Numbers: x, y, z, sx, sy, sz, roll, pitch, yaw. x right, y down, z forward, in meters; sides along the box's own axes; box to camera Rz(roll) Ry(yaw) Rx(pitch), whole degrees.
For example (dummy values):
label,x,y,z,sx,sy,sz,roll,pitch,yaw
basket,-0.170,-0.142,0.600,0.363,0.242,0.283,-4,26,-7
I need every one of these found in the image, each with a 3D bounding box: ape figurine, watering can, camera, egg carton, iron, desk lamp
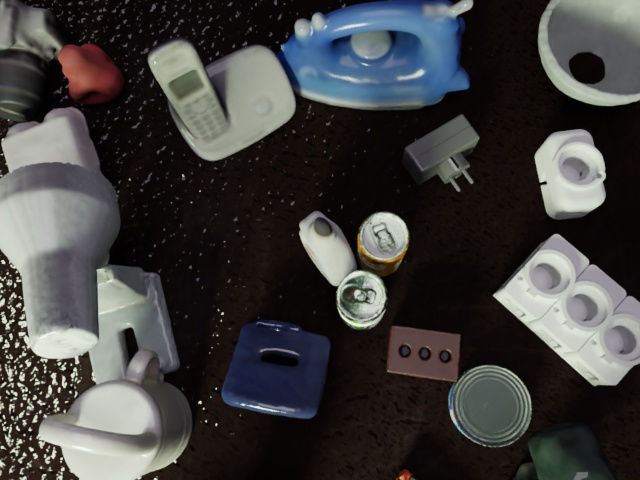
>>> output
label,x,y,z,sx,sy,sz,roll,pitch,yaw
ape figurine,-0.295,-0.215,0.722,0.076,0.092,0.078,27,79,9
watering can,-0.200,0.198,0.566,0.101,0.194,0.173,-7,76,1
camera,-0.403,-0.228,0.726,0.143,0.101,0.137,-2,76,2
egg carton,-0.322,-0.086,0.704,0.107,0.069,0.150,-23,76,-3
iron,0.054,-0.236,0.684,0.258,0.141,0.118,-3,76,2
desk lamp,-0.238,0.047,0.594,0.118,0.213,0.203,-19,76,-1

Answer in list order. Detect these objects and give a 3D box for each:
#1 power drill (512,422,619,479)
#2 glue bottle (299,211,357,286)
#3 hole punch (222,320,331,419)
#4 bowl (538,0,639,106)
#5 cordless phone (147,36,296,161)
label,x,y,z,sx,sy,sz,roll,pitch,yaw
power drill,0.242,0.279,0.516,0.075,0.208,0.229,-17,76,-1
glue bottle,0.006,0.002,0.613,0.037,0.173,0.078,-39,77,-6
hole punch,-0.046,0.139,0.625,0.108,0.091,0.101,9,77,5
bowl,0.343,-0.231,0.703,0.167,0.075,0.167,-1,76,3
cordless phone,-0.110,-0.180,0.656,0.147,0.185,0.094,-33,77,-5
